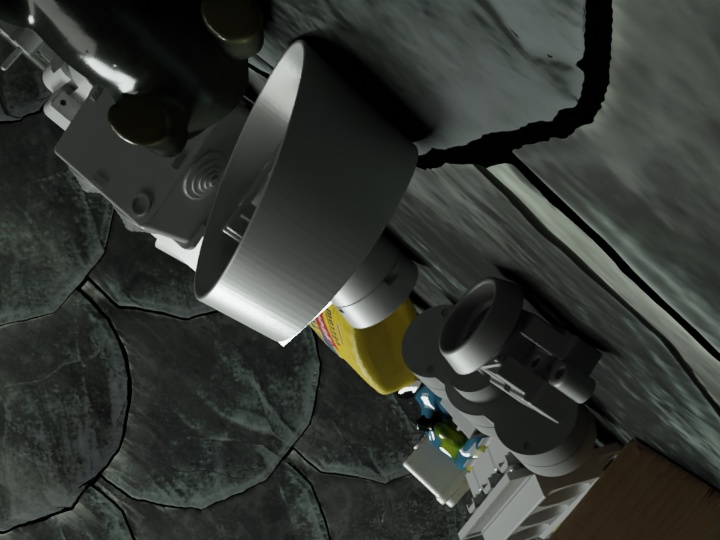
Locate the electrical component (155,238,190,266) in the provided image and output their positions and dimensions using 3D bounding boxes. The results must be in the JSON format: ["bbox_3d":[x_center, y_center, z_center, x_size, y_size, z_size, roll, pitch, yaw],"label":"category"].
[{"bbox_3d":[-0.105,-0.040,0.844,0.064,0.099,0.099,35,175,-1],"label":"electrical component"}]

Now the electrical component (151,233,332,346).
[{"bbox_3d":[-0.076,-0.032,0.749,0.150,0.061,0.089,41,140,-6],"label":"electrical component"}]

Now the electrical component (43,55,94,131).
[{"bbox_3d":[-0.162,-0.127,0.681,0.058,0.078,0.057,41,156,-22],"label":"electrical component"}]

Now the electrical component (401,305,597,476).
[{"bbox_3d":[0.076,0.065,0.656,0.138,0.052,0.073,36,173,41],"label":"electrical component"}]

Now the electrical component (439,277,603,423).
[{"bbox_3d":[0.070,0.035,0.488,0.055,0.048,0.066,34,177,-15],"label":"electrical component"}]

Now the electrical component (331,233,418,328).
[{"bbox_3d":[0.000,0.000,0.660,0.047,0.055,0.055,47,173,-23],"label":"electrical component"}]

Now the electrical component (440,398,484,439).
[{"bbox_3d":[0.082,0.082,0.763,0.048,0.066,0.055,-4,-140,-44],"label":"electrical component"}]

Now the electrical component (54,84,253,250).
[{"bbox_3d":[-0.110,-0.073,0.596,0.100,0.099,0.048,38,-173,26],"label":"electrical component"}]

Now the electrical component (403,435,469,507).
[{"bbox_3d":[0.092,0.148,0.942,0.056,0.108,0.108,42,175,8],"label":"electrical component"}]

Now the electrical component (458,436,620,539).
[{"bbox_3d":[0.113,0.139,0.726,0.121,0.079,0.063,108,146,-57],"label":"electrical component"}]

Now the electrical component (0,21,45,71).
[{"bbox_3d":[-0.228,-0.172,0.738,0.083,0.075,0.047,43,174,-23],"label":"electrical component"}]

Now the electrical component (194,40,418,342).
[{"bbox_3d":[-0.026,-0.026,0.397,0.064,0.099,0.099,35,176,-13],"label":"electrical component"}]
